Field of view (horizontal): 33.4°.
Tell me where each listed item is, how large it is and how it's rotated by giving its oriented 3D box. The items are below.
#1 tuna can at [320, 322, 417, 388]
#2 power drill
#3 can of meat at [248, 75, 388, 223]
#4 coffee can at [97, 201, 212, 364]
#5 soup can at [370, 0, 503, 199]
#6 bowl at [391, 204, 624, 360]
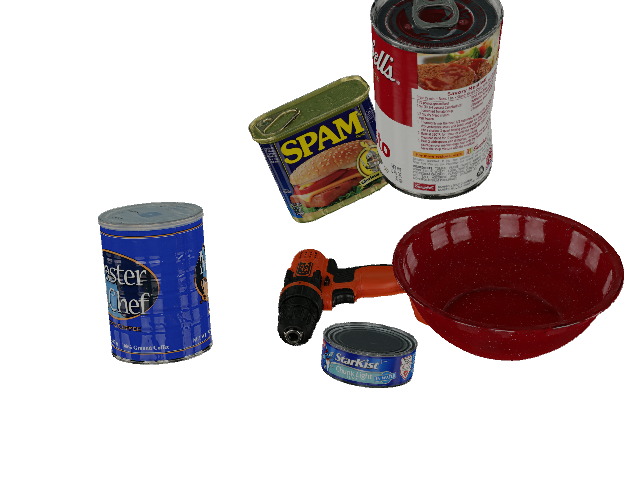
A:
[{"bbox_3d":[0.043,0.103,0.966,0.086,0.034,0.086,5,14,-2],"label":"tuna can"},{"bbox_3d":[0.046,0.064,1.234,0.187,0.057,0.184,1,28,6],"label":"power drill"},{"bbox_3d":[0.005,-0.073,0.872,0.102,0.084,0.057,-25,27,-1],"label":"can of meat"},{"bbox_3d":[-0.163,0.040,1.061,0.103,0.140,0.103,-3,13,0],"label":"coffee can"},{"bbox_3d":[0.063,-0.081,0.579,0.068,0.102,0.068,-3,44,3],"label":"soup can"},{"bbox_3d":[0.131,0.037,0.765,0.162,0.055,0.162,-1,32,1],"label":"bowl"}]
